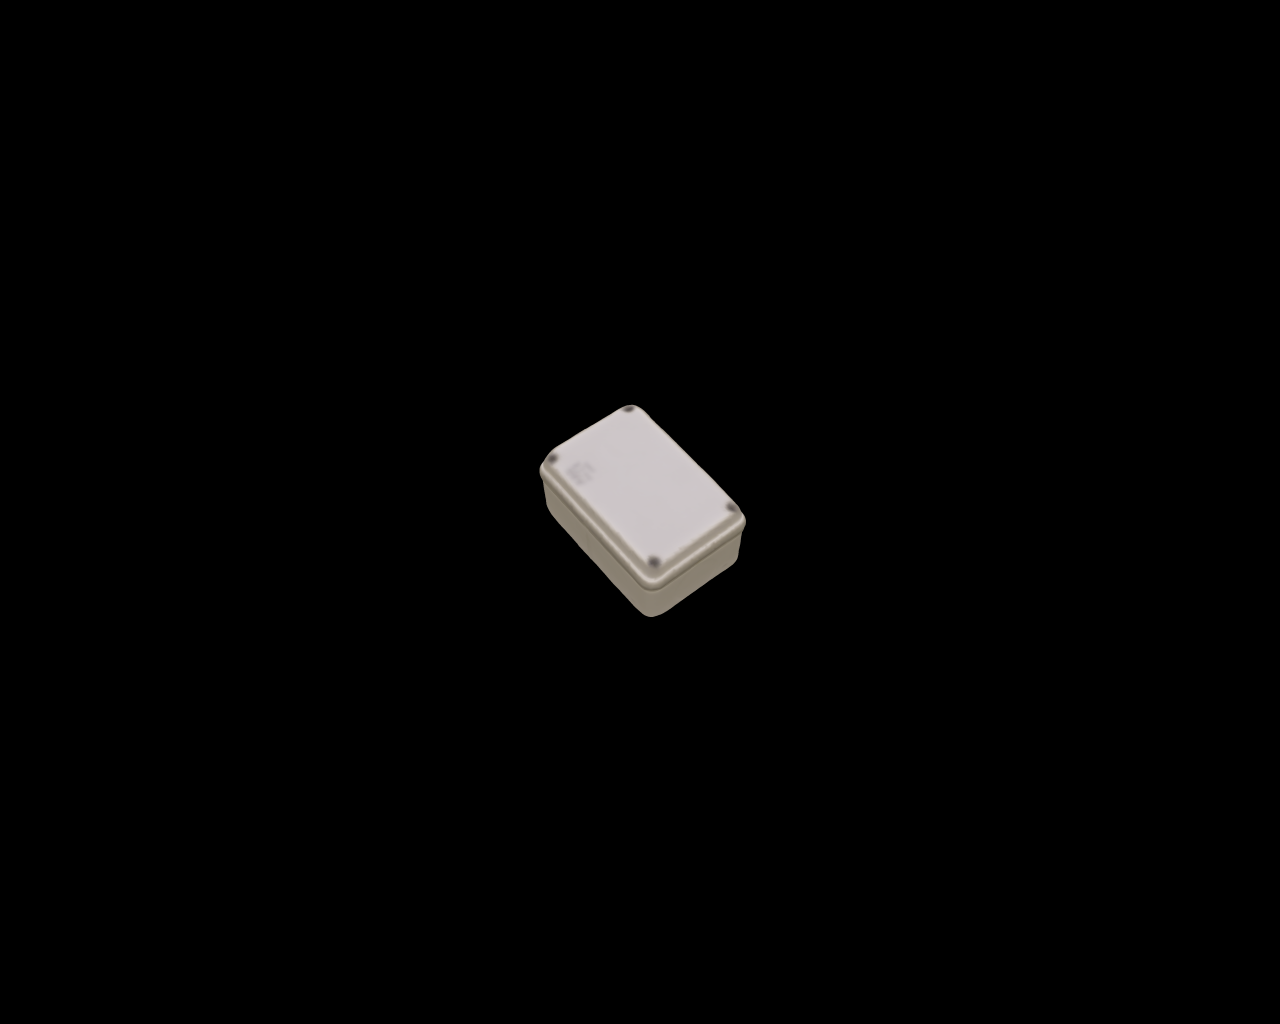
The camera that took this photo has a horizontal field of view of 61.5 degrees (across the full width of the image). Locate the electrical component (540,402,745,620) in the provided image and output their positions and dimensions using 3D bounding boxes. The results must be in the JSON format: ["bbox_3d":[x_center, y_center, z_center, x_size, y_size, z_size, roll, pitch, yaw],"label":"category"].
[{"bbox_3d":[0.001,-0.003,0.650,0.078,0.113,0.057,-33,-28,-20],"label":"electrical component"}]
